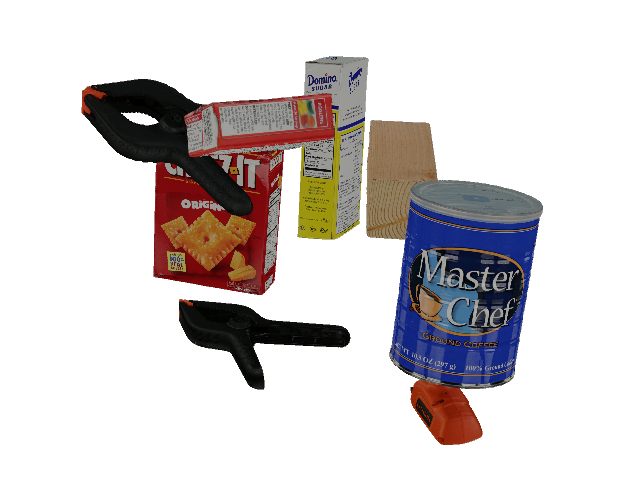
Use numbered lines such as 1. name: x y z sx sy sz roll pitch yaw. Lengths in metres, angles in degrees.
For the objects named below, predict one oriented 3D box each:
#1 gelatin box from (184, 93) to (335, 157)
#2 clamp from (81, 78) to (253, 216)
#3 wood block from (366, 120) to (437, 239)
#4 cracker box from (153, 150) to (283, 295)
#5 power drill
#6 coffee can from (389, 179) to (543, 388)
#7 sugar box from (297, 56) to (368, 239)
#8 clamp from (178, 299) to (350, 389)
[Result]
1. gelatin box: -0.039 -0.071 0.658 0.073 0.030 0.089 -7 3 -17
2. clamp: -0.113 -0.098 0.900 0.171 0.120 0.039 27 -42 1
3. wood block: 0.112 -0.089 1.506 0.091 0.090 0.206 3 29 0
4. cracker box: -0.142 -0.042 1.466 0.164 0.214 0.072 10 24 12
5. power drill: 0.141 0.120 1.141 0.057 0.188 0.184 -6 23 -12
6. coffee can: 0.113 0.032 0.844 0.103 0.140 0.103 6 16 -2
7. sugar box: 0.012 -0.095 1.078 0.048 0.176 0.093 5 14 18
8. clamp: -0.093 0.112 1.237 0.210 0.036 0.164 14 22 29
